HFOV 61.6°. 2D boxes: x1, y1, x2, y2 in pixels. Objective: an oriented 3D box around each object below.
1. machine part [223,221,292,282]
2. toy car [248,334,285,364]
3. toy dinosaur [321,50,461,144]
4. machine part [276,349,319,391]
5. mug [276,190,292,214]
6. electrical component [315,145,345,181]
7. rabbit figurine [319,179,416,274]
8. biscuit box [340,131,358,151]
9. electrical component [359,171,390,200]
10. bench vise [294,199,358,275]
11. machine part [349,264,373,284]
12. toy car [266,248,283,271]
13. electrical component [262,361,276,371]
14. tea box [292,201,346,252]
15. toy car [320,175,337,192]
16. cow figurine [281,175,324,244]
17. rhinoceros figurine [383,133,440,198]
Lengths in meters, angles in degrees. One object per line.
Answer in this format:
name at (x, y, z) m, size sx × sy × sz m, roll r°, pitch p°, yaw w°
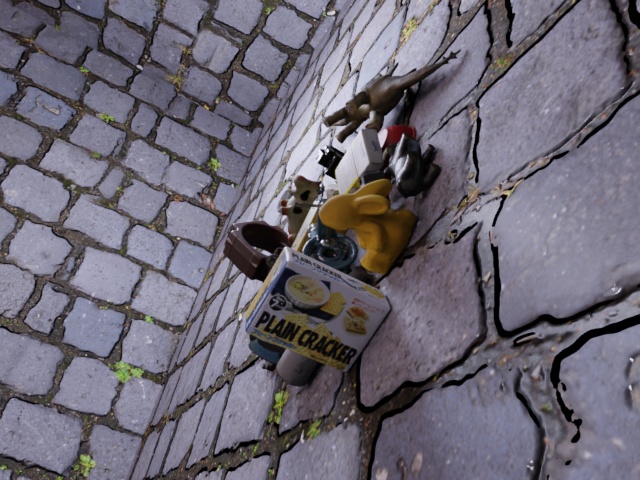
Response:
machine part at (-0.158, 0.035, 1.537) m, size 0.201 × 0.201 × 0.087 m, roll -8°, pitch -47°, yaw -54°
toy car at (-0.107, 0.227, 1.337) m, size 0.161 × 0.109 × 0.103 m, roll -61°, pitch -3°, yaw -23°
toy dinosaur at (0.149, -0.360, 1.354) m, size 0.198 × 0.105 × 0.472 m, roll -50°, pitch 24°, yaw -23°
machine part at (-0.022, 0.220, 1.130) m, size 0.243 × 0.079 × 0.079 m, roll -58°, pitch 18°, yaw 15°
mug at (-0.067, -0.107, 1.683) m, size 0.109 × 0.107 × 0.081 m, roll -30°, pitch 38°, yaw 55°
electrical component at (0.054, -0.193, 1.407) m, size 0.058 × 0.134 × 0.115 m, roll -59°, pitch 16°, yaw 16°
rabbit figurine at (0.086, -0.034, 1.023) m, size 0.162 × 0.173 × 0.122 m, roll -55°, pitch 15°, yaw 40°
biscuit box at (0.110, -0.246, 1.446) m, size 0.062 × 0.059 × 0.203 m, roll -58°, pitch 17°, yaw 14°
electrical component at (0.114, -0.103, 1.108) m, size 0.119 × 0.048 × 0.074 m, roll 123°, pitch 135°, yaw -83°
bench vise at (0.016, -0.004, 1.196) m, size 0.224 × 0.129 × 0.240 m, roll -95°, pitch 0°, yaw -47°
machine part at (0.057, 0.116, 1.073) m, size 0.139 × 0.084 × 0.039 m, roll -60°, pitch -7°, yaw -18°
toy car at (-0.117, 0.120, 1.387) m, size 0.089 × 0.053 × 0.202 m, roll 8°, pitch -82°, yaw -67°
electrical component at (-0.125, 0.309, 1.399) m, size 0.094 × 0.021 × 0.063 m, roll -56°, pitch 20°, yaw 19°
tea box at (-0.003, -0.004, 1.364) m, size 0.169 × 0.098 × 0.068 m, roll -66°, pitch 16°, yaw -1°
toy car at (0.045, -0.150, 1.504) m, size 0.202 × 0.056 × 0.073 m, roll -112°, pitch 44°, yaw -64°
cow figurine at (-0.046, -0.092, 1.521) m, size 0.086 × 0.127 × 0.194 m, roll -105°, pitch 4°, yaw -58°
rhinoceros figurine at (0.181, -0.153, 1.099) m, size 0.190 × 0.073 × 0.112 m, roll -94°, pitch 23°, yaw -56°
